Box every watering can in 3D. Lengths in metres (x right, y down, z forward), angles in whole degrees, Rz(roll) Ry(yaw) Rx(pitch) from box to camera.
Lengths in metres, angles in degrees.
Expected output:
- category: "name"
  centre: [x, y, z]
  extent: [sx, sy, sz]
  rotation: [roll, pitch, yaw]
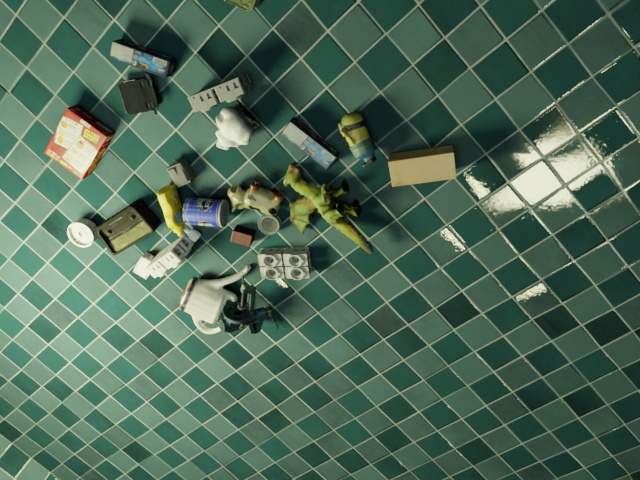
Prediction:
- category: "watering can"
  centre: [-0.420, 0.210, 2.026]
  extent: [0.224, 0.105, 0.344]
  rotation: [24, 105, -6]

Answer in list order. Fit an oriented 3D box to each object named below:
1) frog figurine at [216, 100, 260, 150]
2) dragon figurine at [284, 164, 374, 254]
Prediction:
- category: "frog figurine"
  centre: [-0.295, -0.366, 1.717]
  extent: [0.158, 0.125, 0.135]
  rotation: [-41, 123, 13]
- category: "dragon figurine"
  centre: [0.006, -0.092, 1.822]
  extent: [0.241, 0.124, 0.405]
  rotation: [-16, 111, 36]
